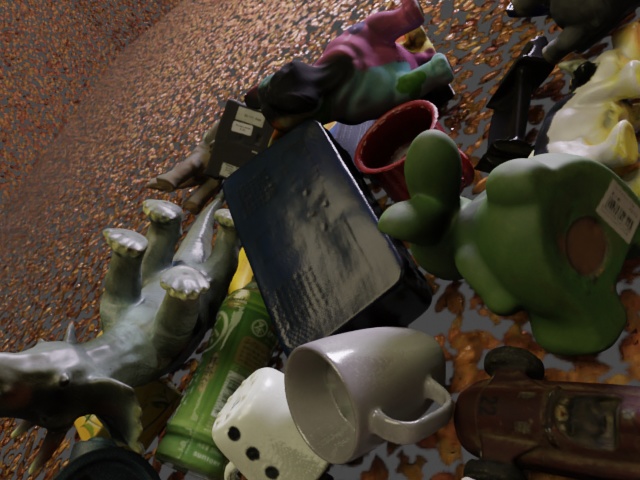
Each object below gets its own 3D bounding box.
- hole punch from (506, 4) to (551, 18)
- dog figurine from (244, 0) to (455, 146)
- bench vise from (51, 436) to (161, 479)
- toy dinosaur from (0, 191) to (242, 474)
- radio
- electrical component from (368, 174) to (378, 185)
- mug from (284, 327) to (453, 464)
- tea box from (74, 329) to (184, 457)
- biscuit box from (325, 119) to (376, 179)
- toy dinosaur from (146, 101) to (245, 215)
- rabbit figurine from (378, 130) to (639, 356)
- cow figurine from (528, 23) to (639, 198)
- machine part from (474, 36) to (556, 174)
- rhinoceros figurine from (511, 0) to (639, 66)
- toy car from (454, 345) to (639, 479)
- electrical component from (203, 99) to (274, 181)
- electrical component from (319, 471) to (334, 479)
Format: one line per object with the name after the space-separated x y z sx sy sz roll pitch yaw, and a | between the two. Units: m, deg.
0.275 -0.312 0.603 0.116 0.092 0.142 20 64 23 | hole punch
0.030 -0.167 0.603 0.219 0.108 0.191 -22 -3 14 | dog figurine
-0.189 0.273 0.446 0.241 0.128 0.224 -27 36 38 | bench vise
-0.161 0.070 0.556 0.405 0.131 0.192 -55 -12 -71 | toy dinosaur
-0.001 -0.002 0.516 0.131 0.073 0.230 -36 54 13 | radio
0.080 -0.107 0.640 0.063 0.021 0.094 -26 37 28 | electrical component
0.046 0.101 0.379 0.107 0.080 0.110 -14 10 -37 | mug
-0.245 0.183 0.650 0.170 0.068 0.098 14 66 54 | tea box
0.020 -0.112 0.676 0.059 0.062 0.203 -20 41 36 | biscuit box
-0.106 -0.169 0.843 0.472 0.105 0.198 -17 40 30 | toy dinosaur
0.116 0.001 0.393 0.170 0.159 0.121 -6 58 65 | rabbit figurine
0.223 -0.100 0.439 0.098 0.068 0.167 -13 44 49 | cow figurine
0.185 -0.125 0.511 0.084 0.039 0.139 132 159 -64 | machine part
0.255 -0.224 0.476 0.190 0.073 0.112 -31 -3 -36 | rhinoceros figurine
0.166 0.106 0.295 0.202 0.053 0.089 -8 46 45 | toy car
-0.079 -0.129 0.718 0.058 0.115 0.134 -121 52 -85 | electrical component
-0.008 0.219 0.370 0.078 0.045 0.102 13 65 52 | electrical component
